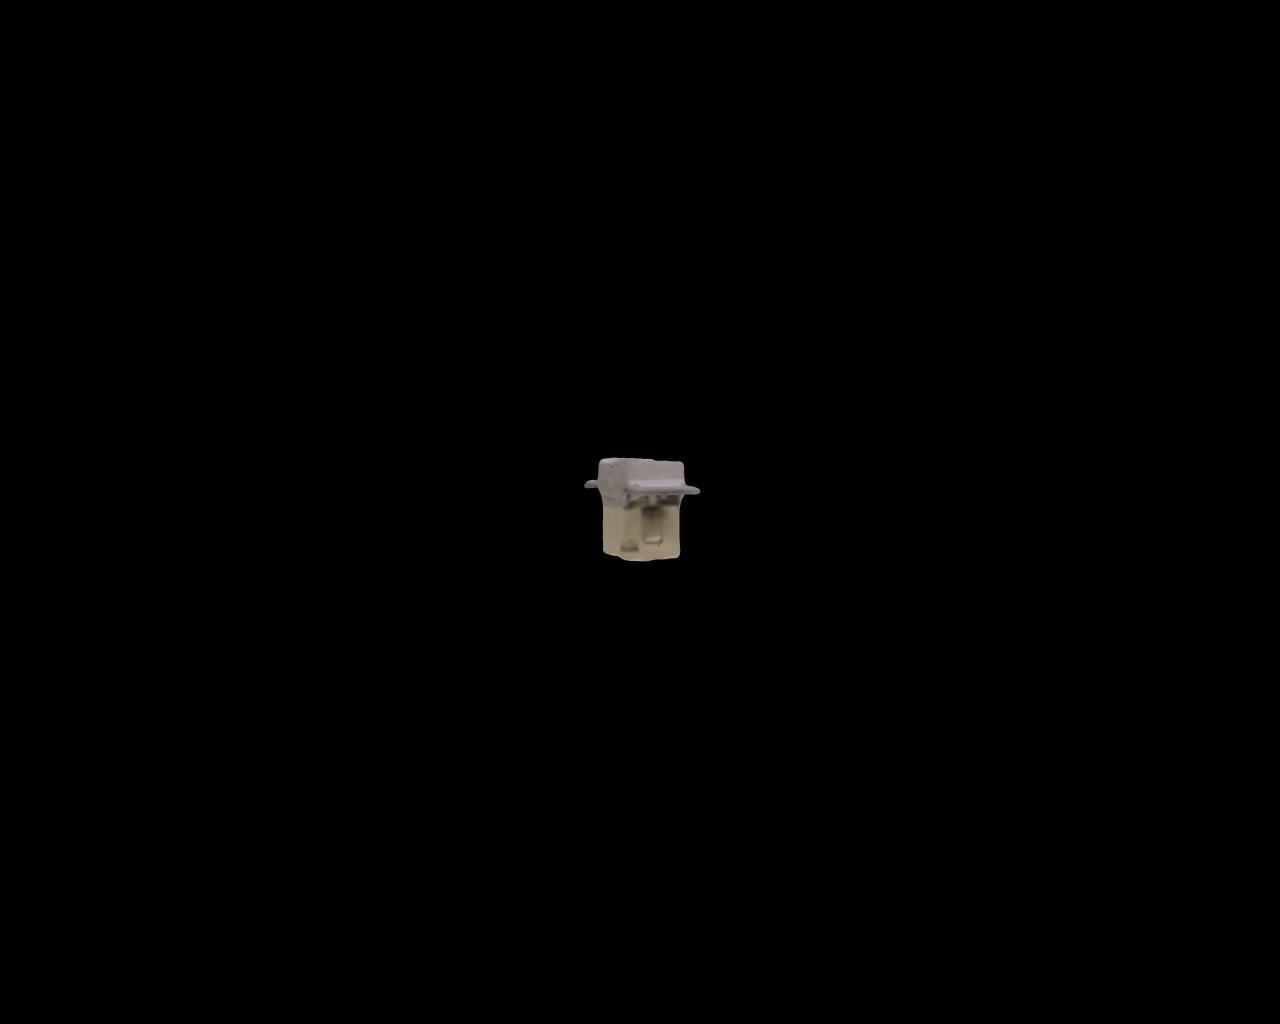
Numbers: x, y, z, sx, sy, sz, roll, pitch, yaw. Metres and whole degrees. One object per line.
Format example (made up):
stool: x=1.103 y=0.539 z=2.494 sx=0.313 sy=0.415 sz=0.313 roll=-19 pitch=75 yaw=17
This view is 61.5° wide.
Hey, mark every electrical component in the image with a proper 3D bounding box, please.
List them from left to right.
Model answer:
electrical component: x=0.001 y=-0.003 z=0.650 sx=0.042 sy=0.063 sz=0.081 roll=-2 pitch=5 yaw=-24
